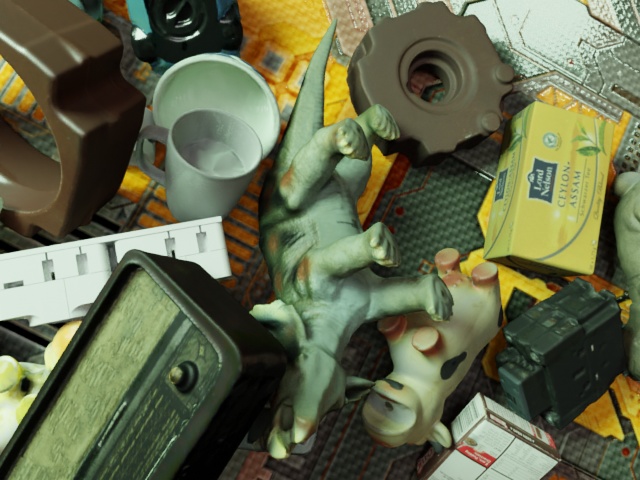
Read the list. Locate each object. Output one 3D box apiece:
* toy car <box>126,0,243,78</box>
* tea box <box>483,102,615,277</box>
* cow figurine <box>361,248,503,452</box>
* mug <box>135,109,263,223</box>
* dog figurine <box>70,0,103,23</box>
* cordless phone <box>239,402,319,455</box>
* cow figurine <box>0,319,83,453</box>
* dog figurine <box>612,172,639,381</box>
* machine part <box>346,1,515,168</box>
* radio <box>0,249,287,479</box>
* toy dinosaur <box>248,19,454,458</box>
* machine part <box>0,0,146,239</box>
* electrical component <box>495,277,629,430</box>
[{"bbox_3d":[-0.139,-0.248,0.526,0.109,0.161,0.103,-12,42,-4],"label":"toy car"},{"bbox_3d":[0.248,-0.051,0.585,0.098,0.068,0.169,12,82,-8],"label":"tea box"},{"bbox_3d":[0.110,0.117,0.529,0.195,0.086,0.127,-46,127,-24],"label":"cow figurine"},{"bbox_3d":[-0.118,-0.059,0.504,0.109,0.107,0.081,13,52,-14],"label":"mug"},{"bbox_3d":[-0.242,-0.289,0.519,0.191,0.108,0.219,42,76,-2],"label":"dog figurine"},{"bbox_3d":[-0.098,0.201,0.495,0.184,0.089,0.146,12,82,-12],"label":"cordless phone"},{"bbox_3d":[-0.240,0.133,0.464,0.167,0.098,0.068,-35,77,-2],"label":"cow figurine"},{"bbox_3d":[0.353,0.041,0.584,0.172,0.121,0.190,41,97,31],"label":"dog figurine"},{"bbox_3d":[0.119,-0.170,0.585,0.179,0.056,0.179,1,82,-8],"label":"machine part"},{"bbox_3d":[-0.134,0.135,0.388,0.131,0.073,0.229,35,97,26],"label":"radio"},{"bbox_3d":[-0.005,-0.008,0.506,0.131,0.192,0.405,27,45,-45],"label":"toy dinosaur"},{"bbox_3d":[-0.258,-0.115,0.448,0.201,0.201,0.087,36,44,-3],"label":"machine part"},{"bbox_3d":[0.244,0.121,0.547,0.134,0.058,0.114,-32,117,-12],"label":"electrical component"}]
